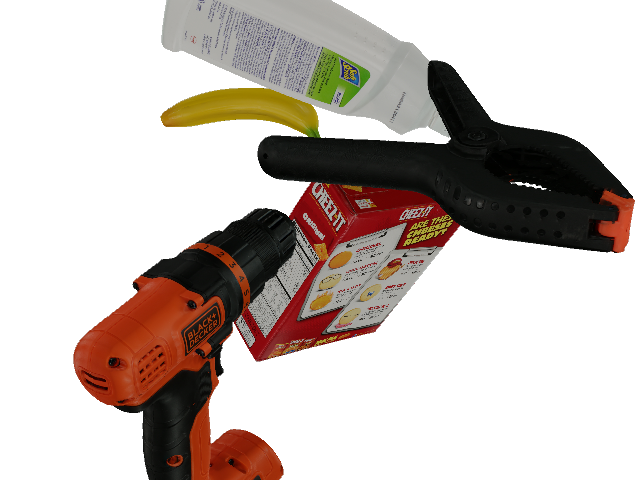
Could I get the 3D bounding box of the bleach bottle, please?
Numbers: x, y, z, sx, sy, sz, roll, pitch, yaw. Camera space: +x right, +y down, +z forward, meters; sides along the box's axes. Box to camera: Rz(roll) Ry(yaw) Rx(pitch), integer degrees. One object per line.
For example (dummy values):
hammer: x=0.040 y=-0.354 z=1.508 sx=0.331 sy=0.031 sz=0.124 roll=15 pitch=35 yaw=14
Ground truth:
bleach bottle: x=-0.003 y=-0.149 z=0.869 sx=0.251 sy=0.068 sz=0.103 roll=28 pitch=-34 yaw=3

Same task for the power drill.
power drill: x=-0.069 y=0.090 z=0.674 sx=0.057 sy=0.188 sz=0.184 roll=15 pitch=36 yaw=32

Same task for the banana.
banana: x=-0.084 y=-0.149 z=1.228 sx=0.198 sy=0.037 sz=0.069 roll=8 pitch=42 yaw=16

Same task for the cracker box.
cracker box: x=0.028 y=0.015 z=1.020 sx=0.163 sy=0.072 sz=0.214 roll=-9 pitch=-35 yaw=-40

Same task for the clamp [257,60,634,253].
clamp: x=0.077 y=-0.042 z=0.609 sx=0.164 sy=0.036 sz=0.210 roll=-25 pitch=40 yaw=-29
